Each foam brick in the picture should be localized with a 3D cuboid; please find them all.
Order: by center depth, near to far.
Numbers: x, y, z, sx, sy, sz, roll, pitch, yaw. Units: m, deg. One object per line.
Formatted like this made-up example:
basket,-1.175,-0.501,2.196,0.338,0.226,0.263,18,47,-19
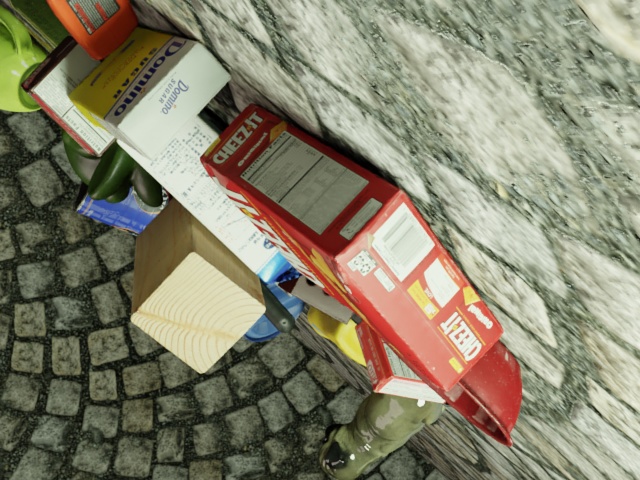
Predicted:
foam brick,0.003,0.050,1.181,0.078,0.053,0.051,30,179,-17

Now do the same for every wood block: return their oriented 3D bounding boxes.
wood block,-0.123,0.031,1.052,0.090,0.090,0.206,41,-170,-20

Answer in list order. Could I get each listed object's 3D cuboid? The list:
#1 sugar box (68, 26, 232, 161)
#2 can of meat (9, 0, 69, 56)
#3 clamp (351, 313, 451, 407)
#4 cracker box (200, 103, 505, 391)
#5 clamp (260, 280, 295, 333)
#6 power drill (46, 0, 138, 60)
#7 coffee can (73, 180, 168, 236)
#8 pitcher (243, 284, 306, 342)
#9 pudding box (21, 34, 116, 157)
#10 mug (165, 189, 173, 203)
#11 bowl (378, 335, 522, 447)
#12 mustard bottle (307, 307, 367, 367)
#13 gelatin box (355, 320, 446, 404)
sugar box,-0.145,-0.125,0.875,0.048,0.093,0.176,45,172,-25
can of meat,-0.290,-0.238,1.171,0.102,0.057,0.084,44,171,-1
clamp,0.069,0.105,1.254,0.210,0.036,0.164,42,176,31
cracker box,0.018,0.002,0.797,0.164,0.072,0.214,50,171,-38
clamp,-0.092,0.044,1.288,0.171,0.039,0.120,47,171,-25
power drill,-0.237,-0.232,0.902,0.188,0.057,0.184,40,172,25
coffee can,-0.232,-0.057,1.372,0.140,0.103,0.103,24,180,-20
pitcher,-0.130,0.017,1.481,0.243,0.144,0.149,43,159,29
pudding box,-0.200,-0.146,0.971,0.090,0.113,0.039,48,168,-32
mug,-0.118,-0.057,1.185,0.117,0.093,0.081,23,-174,-20
bowl,0.115,0.098,0.890,0.162,0.055,0.162,43,173,6
mustard bottle,0.034,0.116,1.430,0.096,0.058,0.192,28,179,-21
gelatin box,0.081,0.111,1.001,0.089,0.030,0.073,14,-137,-34
